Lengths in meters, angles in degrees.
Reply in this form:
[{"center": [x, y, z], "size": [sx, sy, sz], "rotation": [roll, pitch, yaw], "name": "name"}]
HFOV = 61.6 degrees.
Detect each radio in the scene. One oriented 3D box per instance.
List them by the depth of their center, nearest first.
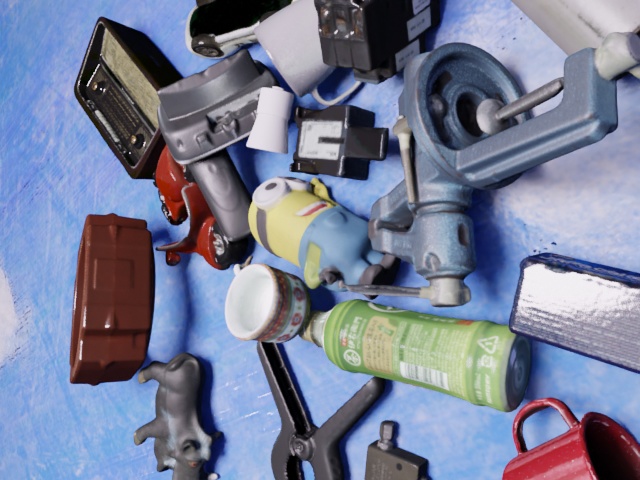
[{"center": [-0.256, -0.193, 0.752], "size": [0.230, 0.073, 0.131], "rotation": [50, 118, 28], "name": "radio"}]

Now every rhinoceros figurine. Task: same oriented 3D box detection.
[{"center": [-0.178, 0.242, 0.700], "size": [0.112, 0.073, 0.190], "rotation": [-5, 85, 28], "name": "rhinoceros figurine"}]

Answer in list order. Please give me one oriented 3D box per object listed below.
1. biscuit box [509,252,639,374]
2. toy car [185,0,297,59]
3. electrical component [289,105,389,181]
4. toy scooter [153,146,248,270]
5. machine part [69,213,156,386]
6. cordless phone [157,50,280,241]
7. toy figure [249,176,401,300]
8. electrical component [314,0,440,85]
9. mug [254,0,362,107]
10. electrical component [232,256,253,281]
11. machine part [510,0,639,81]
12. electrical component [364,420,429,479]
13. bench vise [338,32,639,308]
[{"center": [0.238, 0.060, 0.367], "size": [0.203, 0.059, 0.062], "rotation": [16, 101, 37], "name": "biscuit box"}, {"center": [-0.085, -0.263, 0.628], "size": [0.202, 0.056, 0.073], "rotation": [1, 85, 37], "name": "toy car"}, {"center": [0.026, -0.099, 0.543], "size": [0.119, 0.047, 0.074], "rotation": [6, 95, 38], "name": "electrical component"}, {"center": [-0.169, -0.036, 0.686], "size": [0.135, 0.075, 0.184], "rotation": [-30, 77, 36], "name": "toy scooter"}, {"center": [-0.280, 0.082, 0.720], "size": [0.201, 0.087, 0.201], "rotation": [-42, 50, 51], "name": "machine part"}, {"center": [-0.089, -0.103, 0.610], "size": [0.147, 0.089, 0.184], "rotation": [-27, 94, -5], "name": "cordless phone"}, {"center": [-0.004, -0.001, 0.549], "size": [0.180, 0.082, 0.089], "rotation": [36, 114, 30], "name": "toy figure"}, {"center": [0.051, -0.208, 0.467], "size": [0.058, 0.115, 0.134], "rotation": [25, 141, 38], "name": "electrical component"}, {"center": [0.006, -0.197, 0.539], "size": [0.107, 0.081, 0.109], "rotation": [-35, 100, 13], "name": "mug"}, {"center": [-0.059, 0.065, 0.615], "size": [0.102, 0.045, 0.078], "rotation": [34, 109, 34], "name": "electrical component"}, {"center": [0.182, -0.199, 0.398], "size": [0.079, 0.079, 0.243], "rotation": [-47, 64, 29], "name": "machine part"}, {"center": [0.075, 0.226, 0.522], "size": [0.063, 0.021, 0.094], "rotation": [7, 93, 38], "name": "electrical component"}, {"center": [0.122, -0.063, 0.402], "size": [0.241, 0.129, 0.223], "rotation": [-23, 52, 59], "name": "bench vise"}]
